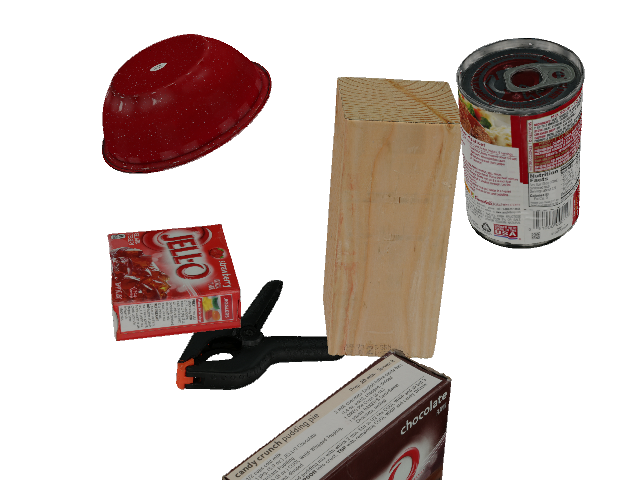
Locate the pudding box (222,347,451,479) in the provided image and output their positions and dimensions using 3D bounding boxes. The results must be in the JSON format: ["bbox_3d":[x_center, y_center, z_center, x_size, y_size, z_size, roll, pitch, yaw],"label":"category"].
[{"bbox_3d":[0.009,0.113,0.471,0.039,0.090,0.113,27,43,32],"label":"pudding box"}]

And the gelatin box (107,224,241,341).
[{"bbox_3d":[-0.089,0.022,0.642,0.073,0.030,0.089,-5,28,-10],"label":"gelatin box"}]

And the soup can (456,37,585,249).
[{"bbox_3d":[0.114,-0.053,0.607,0.068,0.102,0.068,-6,43,6],"label":"soup can"}]

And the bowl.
[{"bbox_3d":[-0.126,-0.128,0.910,0.162,0.055,0.162,-17,37,13],"label":"bowl"}]

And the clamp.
[{"bbox_3d":[-0.072,0.094,1.048,0.171,0.039,0.120,-13,36,-29],"label":"clamp"}]

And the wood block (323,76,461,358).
[{"bbox_3d":[0.053,-0.017,0.853,0.090,0.206,0.091,2,28,-3],"label":"wood block"}]
